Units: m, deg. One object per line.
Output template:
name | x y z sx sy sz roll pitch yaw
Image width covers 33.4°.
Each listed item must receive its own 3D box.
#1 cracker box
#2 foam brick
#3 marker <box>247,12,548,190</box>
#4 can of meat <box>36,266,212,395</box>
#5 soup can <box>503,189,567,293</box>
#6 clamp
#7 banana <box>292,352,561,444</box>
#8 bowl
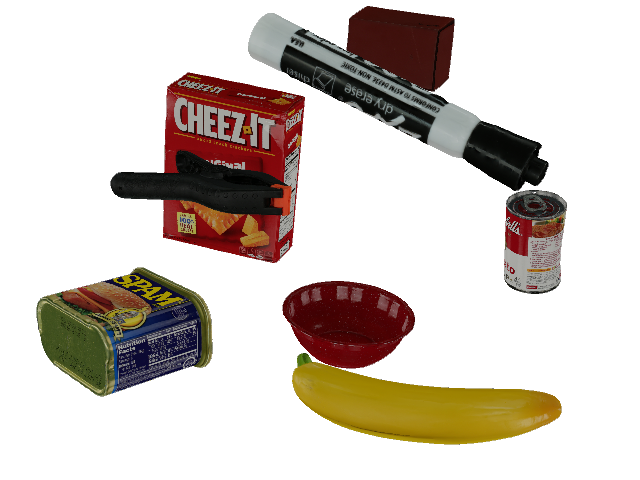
cracker box | -0.114 -0.090 1.362 0.164 0.214 0.072 14 29 15
foam brick | 0.065 -0.158 0.876 0.078 0.051 0.053 12 26 18
marker | 0.028 -0.051 0.392 0.121 0.020 0.020 29 9 17
can of meat | -0.140 0.063 0.755 0.083 0.057 0.102 -16 25 -39
soup can | 0.247 0.002 1.231 0.068 0.102 0.068 -3 30 1
clamp | -0.111 -0.051 1.017 0.172 0.039 0.120 14 29 34
banana | 0.057 0.106 0.715 0.198 0.037 0.069 9 34 26
bowl | 0.033 0.109 1.302 0.162 0.055 0.162 4 25 -2
